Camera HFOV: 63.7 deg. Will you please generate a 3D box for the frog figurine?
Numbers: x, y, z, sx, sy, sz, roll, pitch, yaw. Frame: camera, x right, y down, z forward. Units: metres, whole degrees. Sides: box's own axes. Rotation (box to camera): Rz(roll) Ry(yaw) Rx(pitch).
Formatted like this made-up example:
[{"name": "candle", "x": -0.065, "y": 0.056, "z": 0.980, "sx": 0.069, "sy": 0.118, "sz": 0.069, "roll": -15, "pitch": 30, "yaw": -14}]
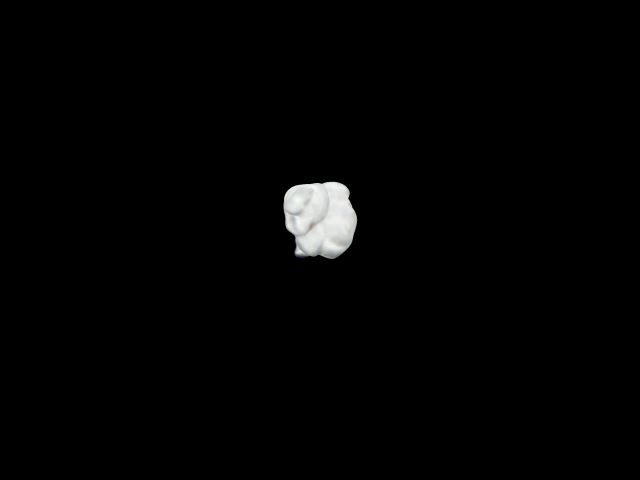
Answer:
[{"name": "frog figurine", "x": 0.003, "y": -0.043, "z": 0.850, "sx": 0.123, "sy": 0.139, "sz": 0.156, "roll": 30, "pitch": -22, "yaw": 13}]
